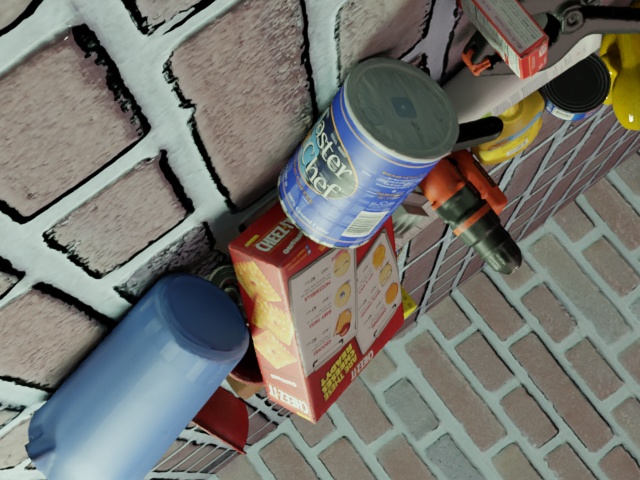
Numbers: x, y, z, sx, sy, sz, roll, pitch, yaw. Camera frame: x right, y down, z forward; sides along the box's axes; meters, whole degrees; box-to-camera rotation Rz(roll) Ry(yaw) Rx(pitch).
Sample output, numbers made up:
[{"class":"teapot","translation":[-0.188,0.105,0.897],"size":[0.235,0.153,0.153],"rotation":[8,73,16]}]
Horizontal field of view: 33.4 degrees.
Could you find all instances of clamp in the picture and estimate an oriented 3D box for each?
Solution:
[{"class":"clamp","translation":[0.232,-0.207,0.983],"size":[0.210,0.036,0.164],"rotation":[-34,132,9]},{"class":"clamp","translation":[0.093,-0.091,1.047],"size":[0.120,0.039,0.172],"rotation":[25,134,-25]}]

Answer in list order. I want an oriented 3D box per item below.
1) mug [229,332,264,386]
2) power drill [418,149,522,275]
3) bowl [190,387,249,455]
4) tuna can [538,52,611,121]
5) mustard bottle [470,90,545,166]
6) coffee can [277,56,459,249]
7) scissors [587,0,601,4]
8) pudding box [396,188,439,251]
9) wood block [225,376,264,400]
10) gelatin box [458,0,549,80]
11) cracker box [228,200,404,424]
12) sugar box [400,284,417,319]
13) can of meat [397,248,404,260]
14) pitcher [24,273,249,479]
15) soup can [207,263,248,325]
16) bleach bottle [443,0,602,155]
[{"class":"mug","translation":[-0.079,0.110,1.215],"size":[0.117,0.093,0.081],"rotation":[-30,-148,11]},{"class":"power drill","translation":[0.184,-0.046,1.296],"size":[0.057,0.184,0.187],"rotation":[-39,178,15]},{"class":"bowl","translation":[-0.146,0.206,1.354],"size":[0.055,0.162,0.162],"rotation":[-57,171,-10]},{"class":"tuna can","translation":[0.311,-0.191,1.312],"size":[0.086,0.086,0.034],"rotation":[-36,170,-7]},{"class":"mustard bottle","translation":[0.228,-0.146,1.302],"size":[0.096,0.058,0.191],"rotation":[-33,169,4]},{"class":"coffee can","translation":[0.038,-0.071,0.902],"size":[0.102,0.103,0.141],"rotation":[-28,165,-39]},{"class":"scissors","translation":[0.273,-0.238,1.188],"size":[0.201,0.016,0.096],"rotation":[-33,169,-22]},{"class":"pudding box","translation":[0.102,-0.028,1.391],"size":[0.114,0.039,0.090],"rotation":[-39,155,14]},{"class":"wood block","translation":[-0.045,0.109,1.396],"size":[0.206,0.090,0.091],"rotation":[-36,168,-4]},{"class":"gelatin box","translation":[0.146,-0.176,0.854],"size":[0.030,0.089,0.073],"rotation":[-39,168,6]},{"class":"cracker box","translation":[0.003,0.046,1.046],"size":[0.164,0.072,0.214],"rotation":[-44,141,-33]},{"class":"sugar box","translation":[0.035,0.124,1.352],"size":[0.175,0.048,0.093],"rotation":[-31,166,-34]},{"class":"can of meat","translation":[0.066,0.027,1.494],"size":[0.083,0.057,0.102],"rotation":[-37,169,-17]},{"class":"pitcher","translation":[-0.170,0.146,1.065],"size":[0.243,0.145,0.149],"rotation":[-48,-165,29]},{"class":"soup can","translation":[-0.065,0.048,1.145],"size":[0.069,0.068,0.102],"rotation":[-45,167,33]},{"class":"bleach bottle","translation":[0.165,-0.151,1.085],"size":[0.251,0.068,0.102],"rotation":[-37,167,8]}]
